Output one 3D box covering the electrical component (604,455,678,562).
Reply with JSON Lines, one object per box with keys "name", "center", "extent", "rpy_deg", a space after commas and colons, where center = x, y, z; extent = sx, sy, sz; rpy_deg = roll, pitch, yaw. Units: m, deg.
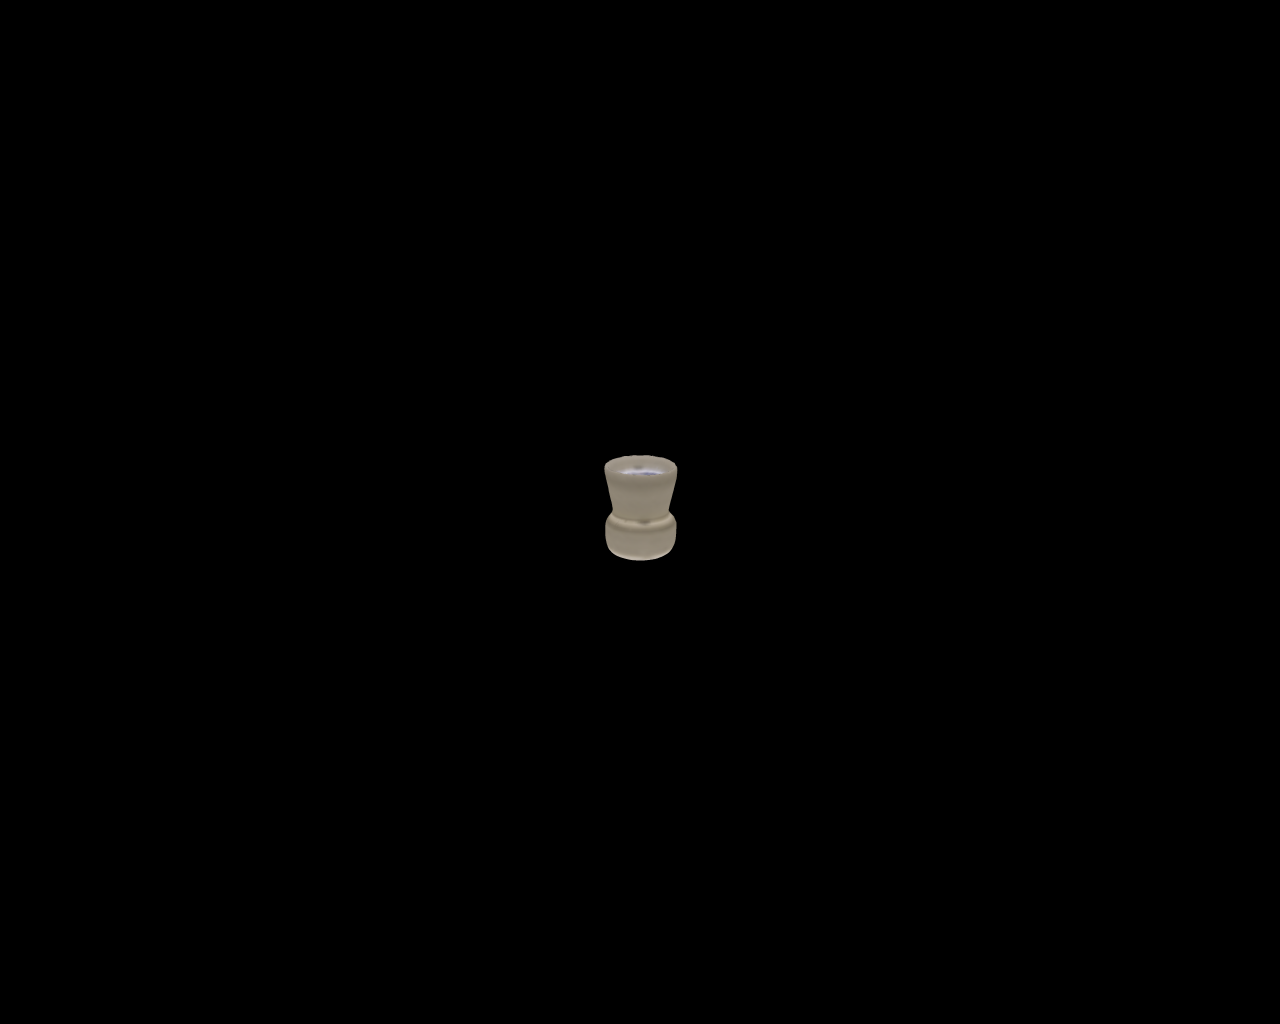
{"name": "electrical component", "center": [0.001, -0.003, 0.650], "extent": [0.045, 0.055, 0.045], "rpy_deg": [0, 19, 0]}
